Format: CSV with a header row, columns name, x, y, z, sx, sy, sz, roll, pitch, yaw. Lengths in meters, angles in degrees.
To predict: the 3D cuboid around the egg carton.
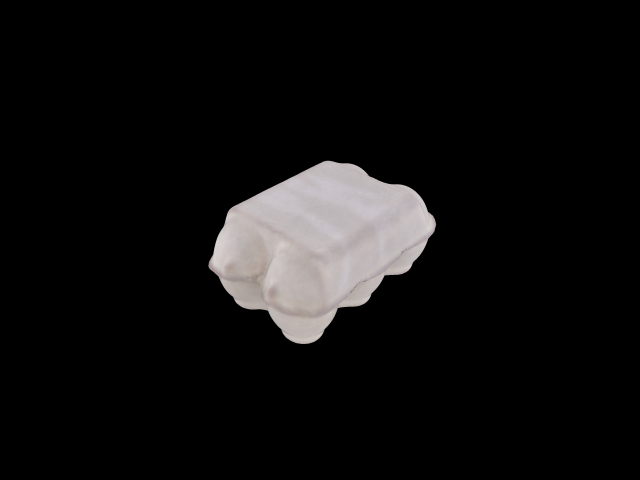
name,x,y,z,sx,sy,sz,roll,pitch,yaw
egg carton,0.004,0.001,0.400,0.107,0.069,0.151,27,44,33
